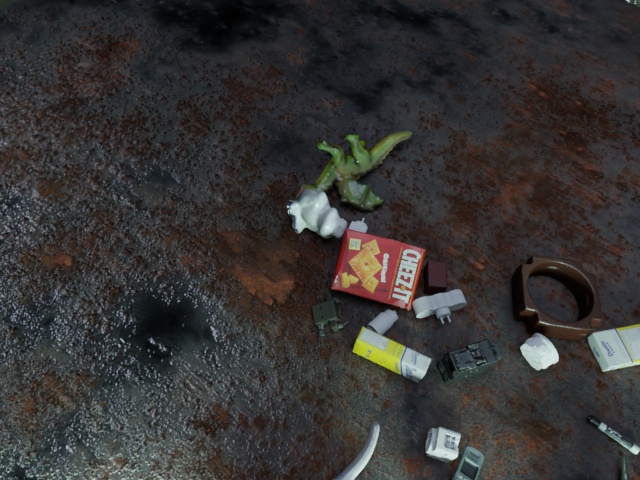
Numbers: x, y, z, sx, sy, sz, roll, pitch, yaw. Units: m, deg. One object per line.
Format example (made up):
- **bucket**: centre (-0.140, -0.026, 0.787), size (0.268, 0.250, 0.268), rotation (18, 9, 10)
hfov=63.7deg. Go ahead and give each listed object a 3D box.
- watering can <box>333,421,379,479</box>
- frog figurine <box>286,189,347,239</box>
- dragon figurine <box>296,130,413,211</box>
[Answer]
- **watering can**: centre (0.039, 0.553, 1.043), size (0.224, 0.102, 0.355), rotation (1, 59, -3)
- **frog figurine**: centre (0.004, -0.071, 1.415), size (0.159, 0.135, 0.125), rotation (7, 27, 22)
- **dragon figurine**: centre (0.122, -0.198, 1.550), size (0.411, 0.120, 0.245), rotation (-13, 76, -9)
